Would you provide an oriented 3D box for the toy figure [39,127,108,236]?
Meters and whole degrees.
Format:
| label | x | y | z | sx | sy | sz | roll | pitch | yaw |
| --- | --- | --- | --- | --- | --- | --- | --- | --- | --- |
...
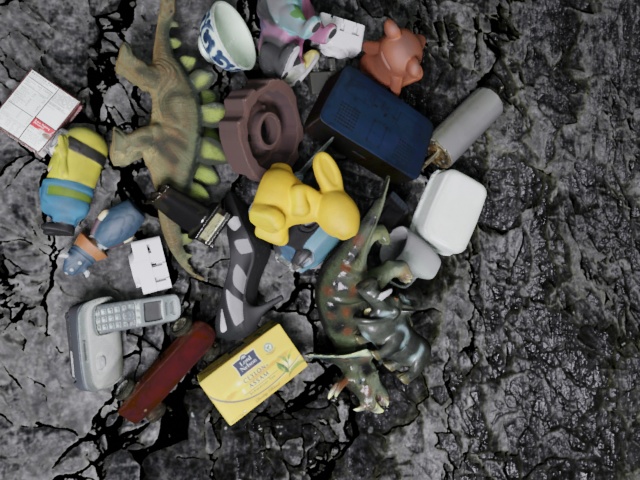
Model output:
| label | x | y | z | sx | sy | sz | roll | pitch | yaw |
| --- | --- | --- | --- | --- | --- | --- | --- | --- | --- |
| toy figure | -0.401 | -0.095 | 0.871 | 0.089 | 0.082 | 0.180 | 14 | 76 | -44 |

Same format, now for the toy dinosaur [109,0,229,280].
| label | x | y | z | sx | sy | sz | roll | pitch | yaw |
| --- | --- | --- | --- | --- | --- | --- | --- | --- | --- |
| toy dinosaur | -0.249 | -0.164 | 0.907 | 0.198 | 0.105 | 0.470 | 2 | 99 | -21 |

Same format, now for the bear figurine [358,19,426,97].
| label | x | y | z | sx | sy | sz | roll | pitch | yaw |
| --- | --- | --- | --- | --- | --- | --- | --- | --- | --- |
| bear figurine | 0.145 | -0.338 | 0.976 | 0.132 | 0.196 | 0.120 | -37 | 96 | -15 |

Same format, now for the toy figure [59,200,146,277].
| label | x | y | z | sx | sy | sz | roll | pitch | yaw |
| --- | --- | --- | --- | --- | --- | --- | --- | --- | --- |
| toy figure | -0.362 | -0.001 | 0.894 | 0.154 | 0.058 | 0.064 | -42 | 94 | -8 |

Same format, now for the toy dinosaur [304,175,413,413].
| label | x | y | z | sx | sy | sz | roll | pitch | yaw |
| --- | --- | --- | --- | --- | --- | --- | --- | --- | --- |
| toy dinosaur | 0.055 | 0.099 | 0.942 | 0.192 | 0.131 | 0.404 | -17 | 110 | -24 |

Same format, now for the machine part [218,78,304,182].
| label | x | y | z | sx | sy | sz | roll | pitch | yaw |
| --- | --- | --- | --- | --- | --- | --- | --- | --- | --- |
| machine part | -0.099 | -0.189 | 0.929 | 0.179 | 0.056 | 0.179 | -19 | 113 | -53 |

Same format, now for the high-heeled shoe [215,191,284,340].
| label | x | y | z | sx | sy | sz | roll | pitch | yaw |
| --- | --- | --- | --- | --- | --- | --- | --- | --- | --- |
| high-heeled shoe | -0.159 | 0.049 | 0.961 | 0.145 | 0.086 | 0.249 | -27 | 78 | 15 |

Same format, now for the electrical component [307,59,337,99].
| label | x | y | z | sx | sy | sz | roll | pitch | yaw |
| --- | --- | --- | --- | --- | --- | --- | --- | --- | --- |
| electrical component | 0.010 | -0.298 | 1.026 | 0.063 | 0.021 | 0.094 | -7 | 90 | -17 |

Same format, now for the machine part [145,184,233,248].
| label | x | y | z | sx | sy | sz | roll | pitch | yaw |
| --- | --- | --- | --- | --- | --- | --- | --- | --- | --- |
| machine part | -0.216 | -0.045 | 0.886 | 0.138 | 0.039 | 0.084 | 31 | 98 | -33 |

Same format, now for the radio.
| label | x | y | z | sx | sy | sz | roll | pitch | yaw |
| --- | --- | --- | --- | --- | --- | --- | --- | --- | --- |
| radio | 0.097 | -0.212 | 1.007 | 0.229 | 0.073 | 0.131 | 28 | 75 | -23 |

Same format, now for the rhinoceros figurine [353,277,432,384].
| label | x | y | z | sx | sy | sz | roll | pitch | yaw |
| --- | --- | --- | --- | --- | --- | --- | --- | --- | --- |
| rhinoceros figurine | 0.117 | 0.145 | 0.874 | 0.112 | 0.073 | 0.190 | -40 | 110 | -5 |

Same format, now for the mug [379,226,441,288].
| label | x | y | z | sx | sy | sz | roll | pitch | yaw |
| --- | --- | --- | --- | --- | --- | --- | --- | --- | --- |
| mug | 0.177 | 0.043 | 1.039 | 0.107 | 0.081 | 0.109 | 28 | 76 | -23 |

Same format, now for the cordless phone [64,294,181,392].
| label | x | y | z | sx | sy | sz | roll | pitch | yaw |
| --- | --- | --- | --- | --- | --- | --- | --- | --- | --- |
| cordless phone | -0.321 | 0.162 | 0.898 | 0.184 | 0.089 | 0.146 | -6 | 90 | -34 |

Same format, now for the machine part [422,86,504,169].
| label | x | y | z | sx | sy | sz | roll | pitch | yaw |
| --- | --- | --- | --- | --- | --- | --- | --- | --- | --- |
| machine part | 0.286 | -0.225 | 1.077 | 0.243 | 0.079 | 0.079 | -45 | 101 | -13 |

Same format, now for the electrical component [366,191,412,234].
| label | x | y | z | sx | sy | sz | roll | pitch | yaw |
| --- | --- | --- | --- | --- | --- | --- | --- | --- | --- |
| electrical component | 0.129 | -0.058 | 1.026 | 0.047 | 0.075 | 0.119 | 43 | 64 | -12 |

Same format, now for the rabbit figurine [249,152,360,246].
| label | x | y | z | sx | sy | sz | roll | pitch | yaw |
| --- | --- | --- | --- | --- | --- | --- | --- | --- | --- |
| rabbit figurine | -0.013 | -0.057 | 0.890 | 0.173 | 0.121 | 0.162 | 16 | 63 | 12 |

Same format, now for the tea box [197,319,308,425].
| label | x | y | z | sx | sy | sz | roll | pitch | yaw |
| --- | --- | --- | --- | --- | --- | --- | --- | --- | --- |
| tea box | -0.120 | 0.231 | 0.953 | 0.170 | 0.068 | 0.098 | -37 | 100 | -13 |

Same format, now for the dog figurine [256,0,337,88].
| label | x | y | z | sx | sy | sz | roll | pitch | yaw |
| --- | --- | --- | --- | --- | --- | --- | --- | --- | --- |
| dog figurine | -0.085 | -0.405 | 0.957 | 0.219 | 0.108 | 0.191 | 49 | 121 | 12 |

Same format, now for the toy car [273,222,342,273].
| label | x | y | z | sx | sy | sz | roll | pitch | yaw |
| --- | --- | --- | --- | --- | --- | --- | --- | --- | --- |
| toy car | -0.002 | -0.003 | 0.975 | 0.161 | 0.109 | 0.102 | -55 | 136 | -10 |

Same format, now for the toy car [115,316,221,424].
| label | x | y | z | sx | sy | sz | roll | pitch | yaw |
| --- | --- | --- | --- | --- | --- | --- | --- | --- | --- |
| toy car | -0.261 | 0.221 | 0.920 | 0.202 | 0.053 | 0.089 | -49 | 122 | -10 |
